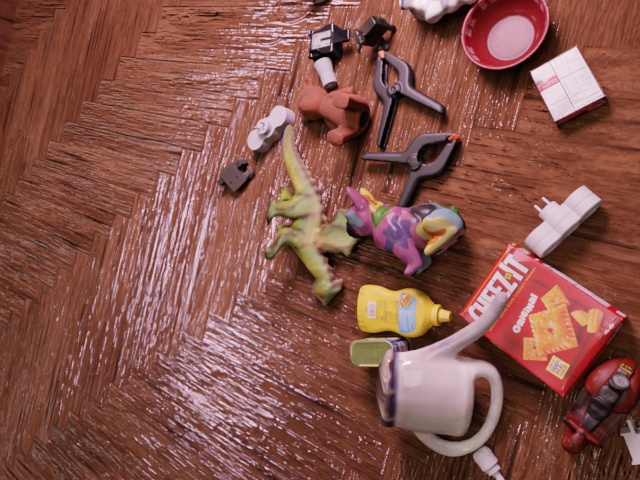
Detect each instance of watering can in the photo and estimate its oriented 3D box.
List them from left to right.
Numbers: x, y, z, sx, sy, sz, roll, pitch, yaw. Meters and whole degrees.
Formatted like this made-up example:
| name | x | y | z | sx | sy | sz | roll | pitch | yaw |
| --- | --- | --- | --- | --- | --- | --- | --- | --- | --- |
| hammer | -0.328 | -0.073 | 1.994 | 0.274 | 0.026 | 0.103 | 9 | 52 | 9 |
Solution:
| name | x | y | z | sx | sy | sz | roll | pitch | yaw |
| --- | --- | --- | --- | --- | --- | --- | --- | --- | --- |
| watering can | 0.213 | 0.238 | 0.914 | 0.224 | 0.106 | 0.342 | 4 | 110 | 8 |

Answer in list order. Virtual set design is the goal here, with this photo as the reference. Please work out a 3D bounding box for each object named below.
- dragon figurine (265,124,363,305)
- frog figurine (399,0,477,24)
| name | x | y | z | sx | sy | sz | roll | pitch | yaw |
| --- | --- | --- | --- | --- | --- | --- | --- | --- | --- |
| dragon figurine | 0.004 | -0.059 | 1.166 | 0.243 | 0.122 | 0.411 | 5 | 89 | 17 |
| frog figurine | 0.250 | -0.507 | 1.036 | 0.160 | 0.121 | 0.139 | 13 | 78 | 19 |
